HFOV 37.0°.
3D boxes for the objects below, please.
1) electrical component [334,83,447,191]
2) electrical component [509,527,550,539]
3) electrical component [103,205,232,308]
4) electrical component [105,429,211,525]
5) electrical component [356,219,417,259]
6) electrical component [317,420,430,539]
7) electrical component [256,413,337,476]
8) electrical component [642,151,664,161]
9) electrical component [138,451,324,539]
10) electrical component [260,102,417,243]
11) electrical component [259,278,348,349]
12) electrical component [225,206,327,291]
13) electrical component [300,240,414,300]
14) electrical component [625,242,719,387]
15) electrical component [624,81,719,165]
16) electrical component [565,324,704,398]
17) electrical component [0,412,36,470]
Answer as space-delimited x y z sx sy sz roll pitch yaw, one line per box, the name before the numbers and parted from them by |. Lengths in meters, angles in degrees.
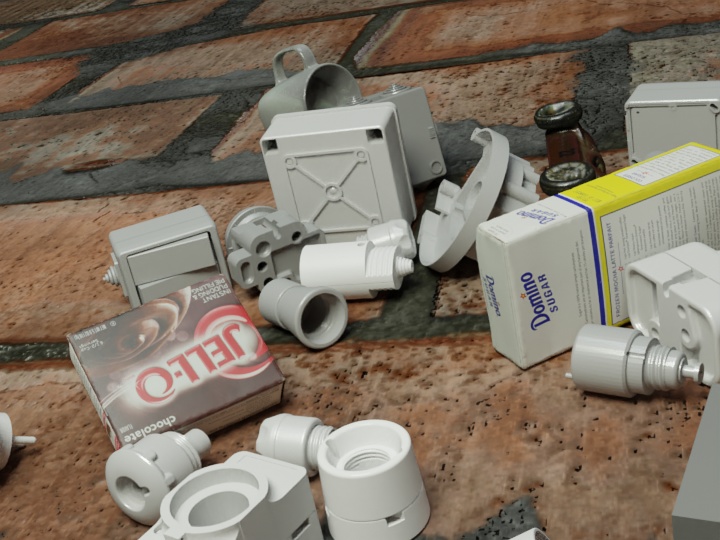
electrical component | 0.024 -0.114 0.971 0.100 0.099 0.048 -21 14 -19
electrical component | 0.072 0.150 0.407 0.064 0.099 0.099 -19 25 -1
electrical component | -0.157 -0.003 0.861 0.096 0.061 0.061 -18 26 -13
electrical component | -0.112 0.113 0.621 0.048 0.048 0.062 5 23 32
electrical component | 0.012 -0.017 0.849 0.061 0.035 0.035 -16 24 11
electrical component | 0.006 0.112 0.567 0.055 0.047 0.055 -10 25 5
electrical component | -0.027 0.102 0.618 0.061 0.035 0.035 2 29 22
electrical component | 0.242 -0.076 0.864 0.040 0.040 0.078 -7 25 10
electrical component | -0.066 0.136 0.540 0.050 0.055 0.089 8 31 35
electrical component | -0.016 -0.077 0.900 0.109 0.108 0.056 -4 29 16
electrical component | -0.044 0.028 0.773 0.044 0.044 0.065 -26 24 -28
electrical component | -0.074 -0.018 0.863 0.078 0.058 0.057 -23 30 -22
electrical component | 0.000 0.000 0.807 0.081 0.043 0.043 -4 26 15
electrical component | 0.213 0.023 0.654 0.059 0.053 0.095 -18 26 -13
electrical component | 0.283 -0.126 0.925 0.096 0.061 0.061 3 29 28
electrical component | 0.160 0.055 0.627 0.078 0.040 0.040 6 31 34
electrical component | -0.247 0.107 0.680 0.079 0.044 0.077 9 -19 -38
